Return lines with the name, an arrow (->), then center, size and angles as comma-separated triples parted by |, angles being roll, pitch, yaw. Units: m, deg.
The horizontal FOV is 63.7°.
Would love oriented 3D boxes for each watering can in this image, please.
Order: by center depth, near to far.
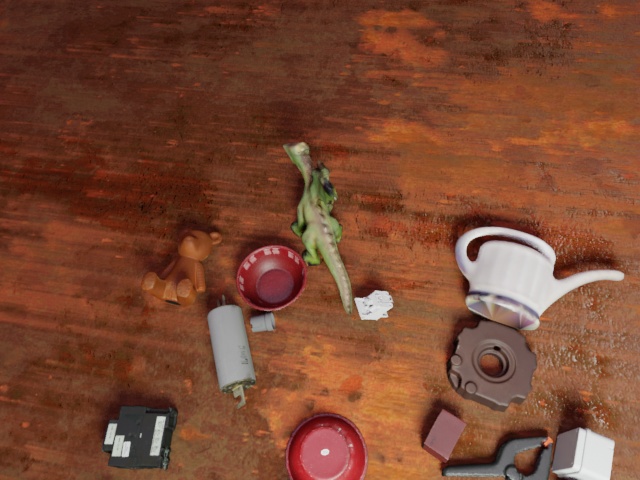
watering can -> 0.451, 0.090, 1.096 | 0.349, 0.102, 0.228 | 19, 64, 16

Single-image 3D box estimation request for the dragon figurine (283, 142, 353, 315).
dragon figurine -> 0.004, -0.058, 1.151 | 0.122, 0.237, 0.418 | -19, 58, -11
